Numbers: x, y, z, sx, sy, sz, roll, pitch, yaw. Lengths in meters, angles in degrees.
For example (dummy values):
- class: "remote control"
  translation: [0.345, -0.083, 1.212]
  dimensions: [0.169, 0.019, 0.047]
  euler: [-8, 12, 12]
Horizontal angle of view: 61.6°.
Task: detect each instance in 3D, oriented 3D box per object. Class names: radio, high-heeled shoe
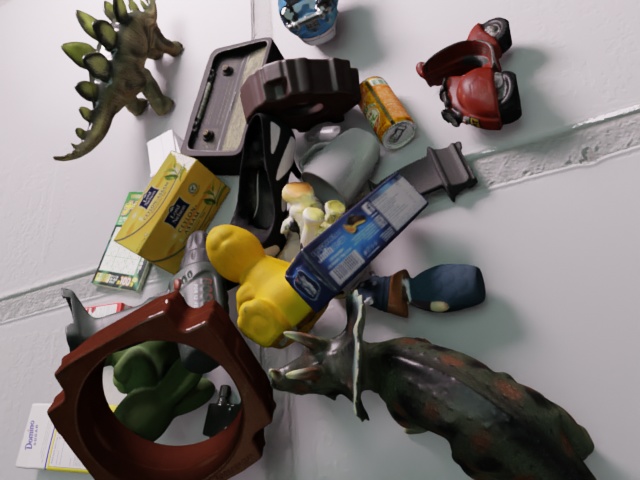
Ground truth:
- class: "radio"
  translation: [-0.142, -0.222, 0.905]
  dimensions: [0.131, 0.073, 0.229]
  euler: [2, 67, 26]
- class: "high-heeled shoe"
  translation: [-0.102, -0.052, 0.761]
  dimensions: [0.086, 0.145, 0.248]
  euler: [20, 75, 33]

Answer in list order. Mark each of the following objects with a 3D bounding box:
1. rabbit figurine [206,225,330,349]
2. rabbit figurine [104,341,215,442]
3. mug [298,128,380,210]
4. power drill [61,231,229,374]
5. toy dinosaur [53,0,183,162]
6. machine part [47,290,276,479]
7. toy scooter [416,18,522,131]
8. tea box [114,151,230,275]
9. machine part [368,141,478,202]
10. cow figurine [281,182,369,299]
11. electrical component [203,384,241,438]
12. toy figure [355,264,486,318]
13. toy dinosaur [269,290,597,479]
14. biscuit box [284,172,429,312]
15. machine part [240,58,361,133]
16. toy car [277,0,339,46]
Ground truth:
- class: "rabbit figurine"
  translation: [-0.070, 0.046, 0.693]
  dimensions: [0.173, 0.162, 0.122]
  euler: [40, 88, 12]
- class: "rabbit figurine"
  translation: [-0.224, 0.198, 0.720]
  dimensions: [0.159, 0.121, 0.170]
  euler: [-10, 45, -3]
- class: "mug"
  translation: [0.029, -0.110, 0.772]
  dimensions: [0.110, 0.080, 0.107]
  euler: [30, 71, 39]
- class: "power drill"
  translation: [-0.223, 0.084, 0.709]
  dimensions: [0.207, 0.085, 0.232]
  euler: [-7, 44, -22]
- class: "toy dinosaur"
  translation: [-0.368, -0.310, 0.983]
  dimensions: [0.105, 0.198, 0.471]
  euler: [-11, 60, 24]
- class: "machine part"
  translation: [-0.166, 0.174, 0.591]
  dimensions: [0.201, 0.200, 0.087]
  euler: [-30, 12, 1]
- class: "toy scooter"
  translation: [0.200, -0.221, 0.740]
  dimensions: [0.135, 0.075, 0.184]
  euler: [-9, 60, 21]
- class: "tea box"
  translation: [-0.230, -0.042, 0.848]
  dimensions: [0.068, 0.098, 0.169]
  euler: [24, 80, 32]
- class: "machine part"
  translation: [0.135, -0.078, 0.725]
  dimensions: [0.139, 0.039, 0.084]
  euler: [-21, 64, 14]
- class: "cow figurine"
  translation: [0.000, -0.003, 0.731]
  dimensions: [0.068, 0.098, 0.167]
  euler: [-13, 49, -33]
- class: "electrical component"
  translation: [-0.119, 0.236, 0.702]
  dimensions: [0.063, 0.021, 0.094]
  euler: [-4, 58, 23]
- class: "toy figure"
  translation: [0.118, 0.063, 0.653]
  dimensions: [0.155, 0.064, 0.057]
  euler: [-9, 101, 27]
- class: "toy dinosaur"
  translation: [0.137, 0.164, 0.516]
  dimensions: [0.405, 0.192, 0.131]
  euler: [18, 77, 32]
- class: "biscuit box"
  translation: [0.046, -0.002, 0.630]
  dimensions: [0.059, 0.062, 0.203]
  euler: [46, 51, 6]
- class: "machine part"
  translation: [-0.029, -0.207, 0.784]
  dimensions: [0.179, 0.179, 0.056]
  euler: [-11, 85, 21]
- class: "toy car"
  translation: [-0.010, -0.383, 0.900]
  dimensions: [0.109, 0.102, 0.162]
  euler: [-20, 49, 13]
